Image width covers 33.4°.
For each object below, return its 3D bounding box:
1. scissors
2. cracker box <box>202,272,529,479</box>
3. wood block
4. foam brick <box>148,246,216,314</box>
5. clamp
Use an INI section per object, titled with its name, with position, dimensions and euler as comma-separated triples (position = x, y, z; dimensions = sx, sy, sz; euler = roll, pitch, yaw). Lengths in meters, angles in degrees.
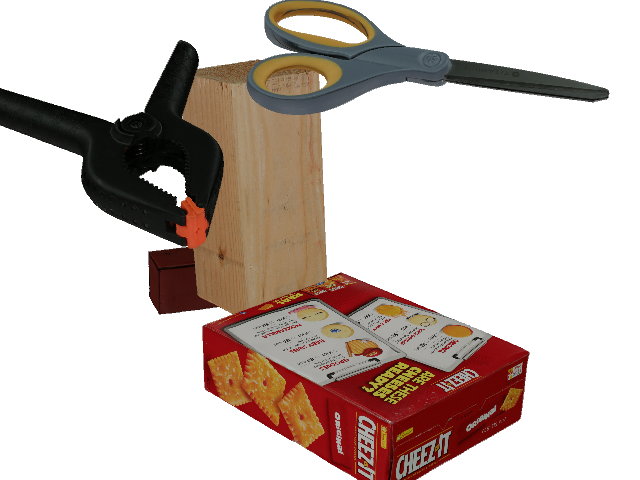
[scissors]
position = 0.045, -0.086, 0.588
dimensions = 0.202, 0.096, 0.016
euler = 25, -32, 23
[cracker box]
position = 0.033, 0.107, 0.865
dimensions = 0.163, 0.072, 0.214
euler = -19, 29, -40
[wood block]
position = -0.057, -0.047, 0.935
dimensions = 0.090, 0.206, 0.091
euler = -16, 23, -35
[foam brick]
position = -0.135, 0.039, 1.101
dimensions = 0.078, 0.051, 0.053
euler = -6, 20, -19
[clamp]
position = -0.119, -0.072, 0.734
dimensions = 0.164, 0.036, 0.210
euler = -25, 48, -26
